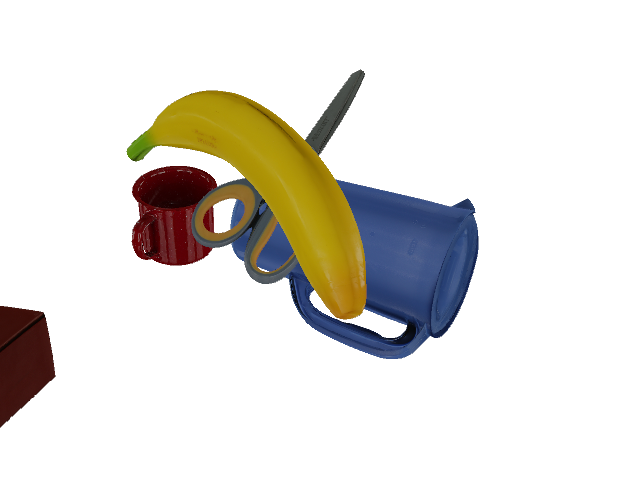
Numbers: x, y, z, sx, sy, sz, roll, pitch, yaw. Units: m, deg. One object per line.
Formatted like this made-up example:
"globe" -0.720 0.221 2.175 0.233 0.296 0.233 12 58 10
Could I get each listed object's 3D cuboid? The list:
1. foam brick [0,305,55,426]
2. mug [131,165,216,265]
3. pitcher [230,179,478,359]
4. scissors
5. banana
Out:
"foam brick" -0.222 0.084 0.709 0.053 0.051 0.078 7 29 23
"mug" -0.167 -0.020 1.189 0.093 0.081 0.117 19 39 24
"pitcher" 0.029 0.011 1.093 0.243 0.145 0.149 17 23 21
"scissors" -0.033 -0.058 0.803 0.096 0.201 0.016 10 -30 8
"banana" -0.033 -0.034 0.585 0.037 0.070 0.198 -3 30 -46
